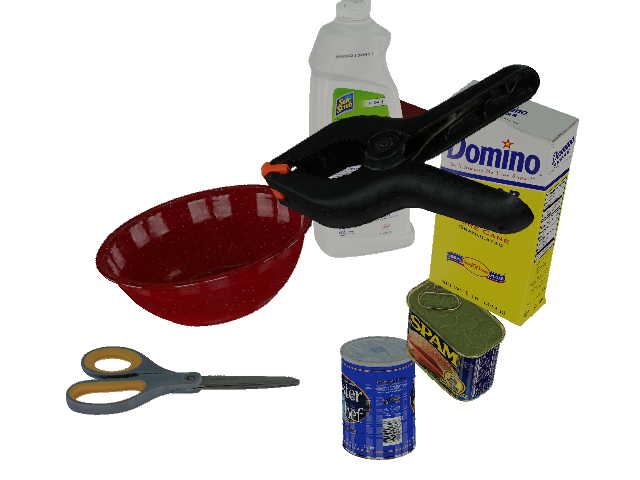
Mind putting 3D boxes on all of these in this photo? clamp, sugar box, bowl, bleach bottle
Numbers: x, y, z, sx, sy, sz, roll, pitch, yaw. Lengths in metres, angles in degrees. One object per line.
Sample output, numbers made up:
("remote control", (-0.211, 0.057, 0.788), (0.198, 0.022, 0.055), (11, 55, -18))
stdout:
("clamp", (0.047, -0.038, 0.614), (0.172, 0.039, 0.120), (-16, 39, 18))
("sugar box", (0.137, -0.027, 0.827), (0.093, 0.176, 0.048), (26, 47, 30))
("bowl", (-0.079, 0.016, 0.784), (0.162, 0.055, 0.162), (-11, 25, 5))
("bleach bottle", (0.040, -0.109, 1.012), (0.102, 0.251, 0.068), (-9, 30, -15))

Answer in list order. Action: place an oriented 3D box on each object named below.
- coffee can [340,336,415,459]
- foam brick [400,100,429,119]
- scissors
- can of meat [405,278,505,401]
("coffee can", (0.080, 0.213, 1.459), (0.103, 0.140, 0.103), (-1, 14, 0))
("foam brick", (0.085, -0.128, 1.228), (0.078, 0.053, 0.051), (24, 35, 29))
("scissors", (-0.129, 0.118, 0.960), (0.201, 0.016, 0.096), (-8, 31, -18))
("can of meat", (0.130, 0.099, 1.058), (0.057, 0.084, 0.102), (-30, 54, -24))
